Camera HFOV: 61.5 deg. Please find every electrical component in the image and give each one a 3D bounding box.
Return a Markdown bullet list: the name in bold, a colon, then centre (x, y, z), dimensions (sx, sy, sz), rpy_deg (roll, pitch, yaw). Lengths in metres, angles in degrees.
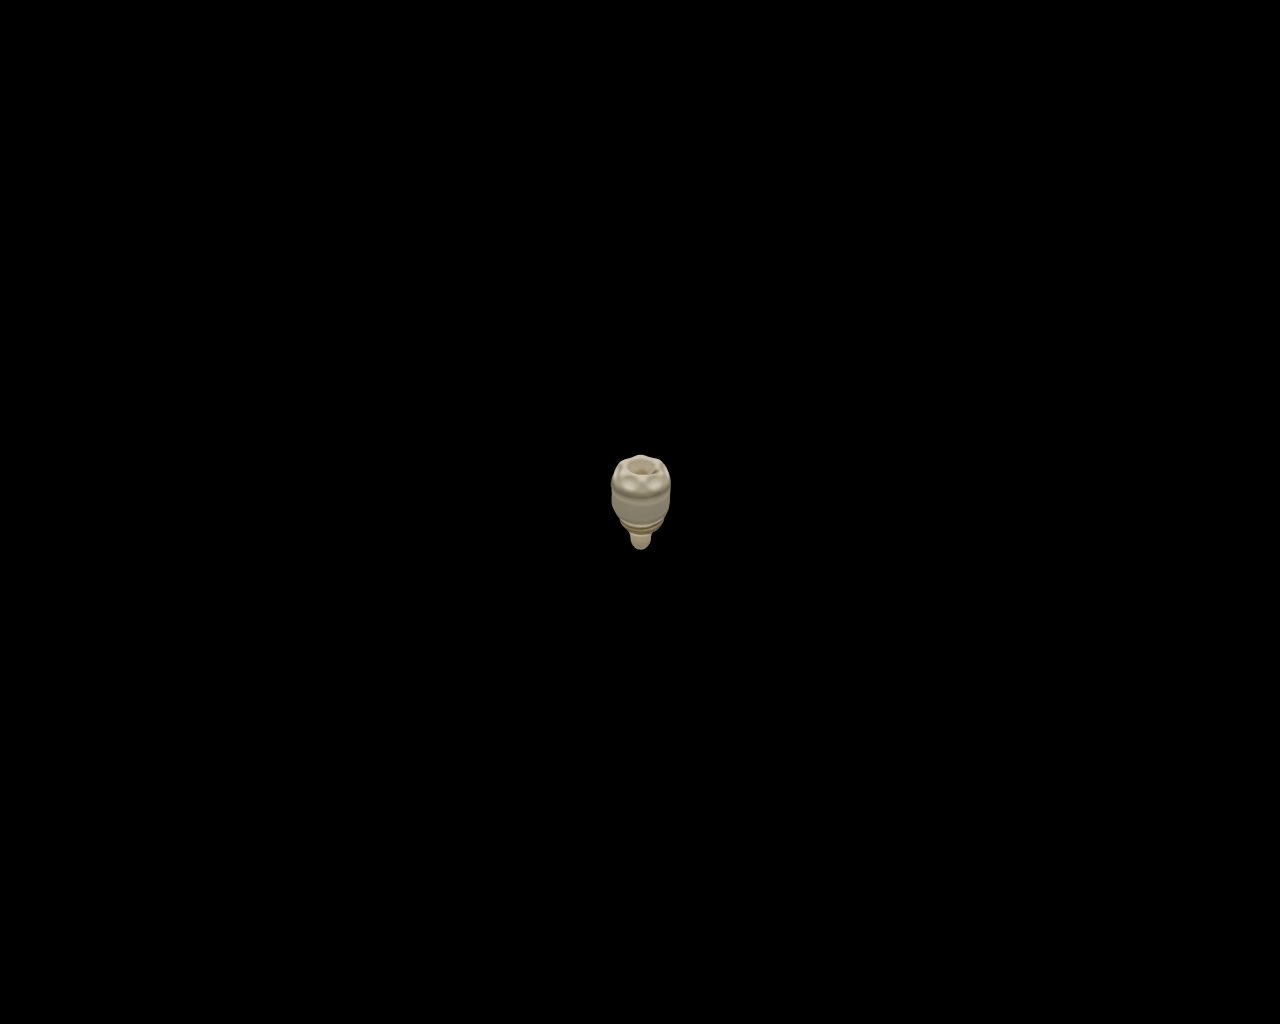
- **electrical component**: centre (0.001, -0.003, 0.650), dimensions (0.035, 0.061, 0.035), rpy_deg (0, 35, 0)
